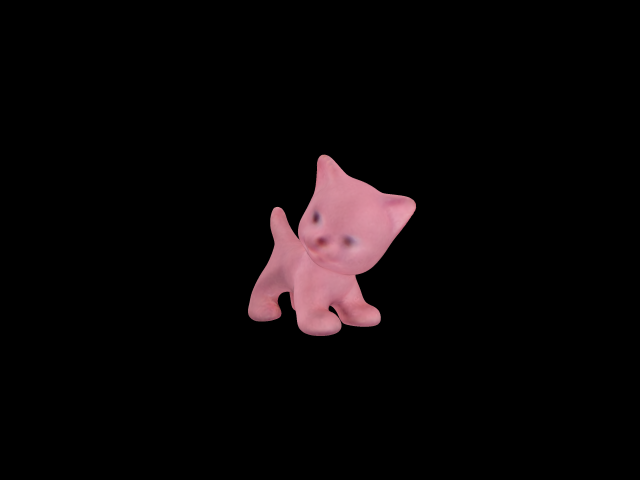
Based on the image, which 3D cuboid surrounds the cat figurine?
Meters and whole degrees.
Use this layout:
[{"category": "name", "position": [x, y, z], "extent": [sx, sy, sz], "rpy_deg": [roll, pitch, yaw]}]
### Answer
[{"category": "cat figurine", "position": [0.004, 0.001, 0.400], "extent": [0.067, 0.118, 0.127], "rpy_deg": [-2, 3, -40]}]
